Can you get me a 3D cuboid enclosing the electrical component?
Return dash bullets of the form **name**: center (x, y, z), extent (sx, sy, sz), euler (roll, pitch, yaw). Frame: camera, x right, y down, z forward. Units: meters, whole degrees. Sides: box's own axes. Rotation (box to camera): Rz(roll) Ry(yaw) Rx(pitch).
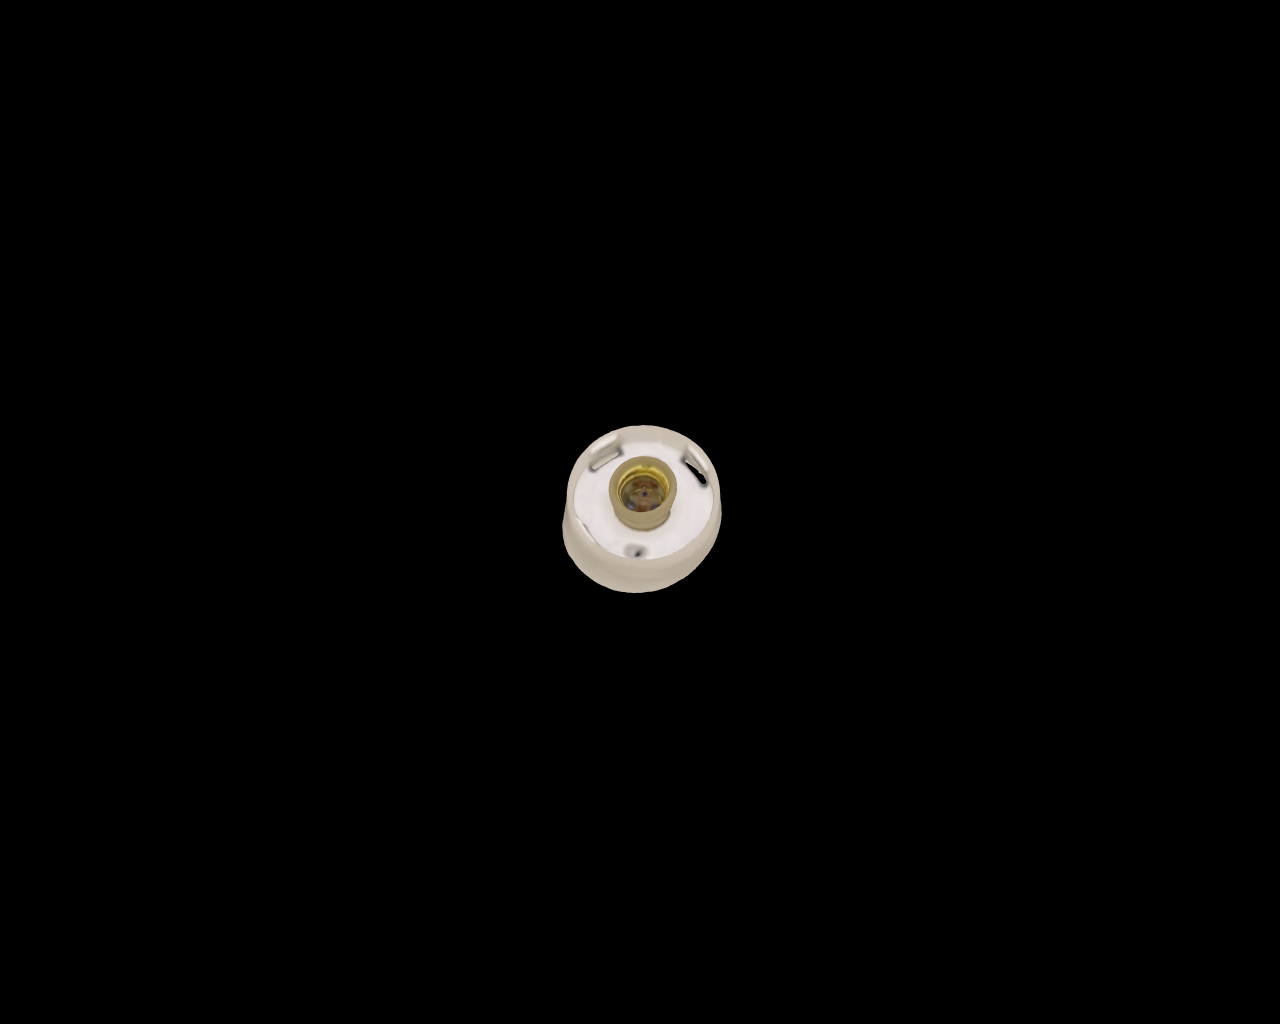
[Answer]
- **electrical component**: center (0.001, -0.003, 0.650), extent (0.099, 0.099, 0.064), euler (0, -25, 0)
